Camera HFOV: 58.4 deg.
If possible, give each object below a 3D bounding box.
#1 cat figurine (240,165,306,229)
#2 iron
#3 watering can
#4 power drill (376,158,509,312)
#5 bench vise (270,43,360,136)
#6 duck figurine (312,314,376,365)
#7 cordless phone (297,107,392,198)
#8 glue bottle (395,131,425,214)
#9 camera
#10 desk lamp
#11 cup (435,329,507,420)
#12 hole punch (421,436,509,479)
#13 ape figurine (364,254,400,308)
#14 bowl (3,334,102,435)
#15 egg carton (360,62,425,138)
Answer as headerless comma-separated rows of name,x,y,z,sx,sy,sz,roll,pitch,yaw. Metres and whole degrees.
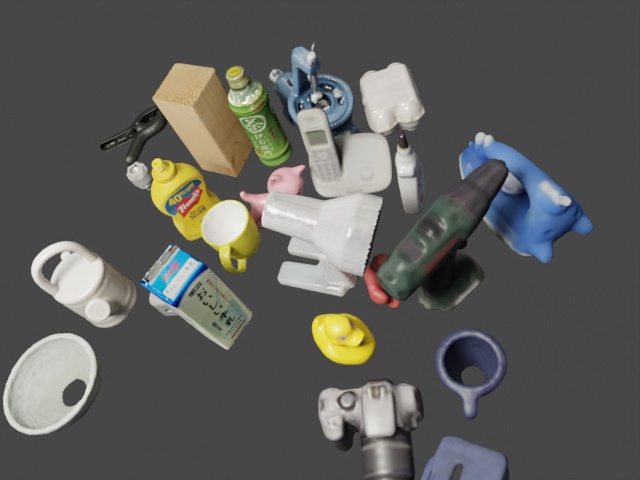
cat figurine,-0.078,-0.084,1.012,0.127,0.118,0.067,-13,58,9
iron,0.298,-0.094,0.891,0.118,0.142,0.257,-35,57,-5
watering can,-0.399,0.072,0.972,0.172,0.194,0.101,19,68,26
power drill,0.184,0.012,0.824,0.230,0.209,0.075,-42,58,-10
bench vise,-0.034,-0.271,1.047,0.206,0.220,0.121,20,68,26
duck figurine,0.030,0.139,0.869,0.104,0.086,0.077,24,70,27
cordless phone,0.043,-0.158,0.979,0.147,0.185,0.094,-8,59,12
glue bottle,0.144,-0.117,0.932,0.037,0.173,0.078,-2,60,16
camera,0.071,0.266,0.774,0.143,0.101,0.137,-9,58,11
desk lamp,0.008,0.003,0.878,0.202,0.214,0.118,8,63,21
cup,0.207,0.191,0.780,0.091,0.095,0.118,-2,60,16
hole punch,0.178,0.311,0.721,0.100,0.091,0.109,17,67,25
ape figurine,0.101,0.054,0.894,0.078,0.092,0.076,-38,57,-7
bowl,-0.428,0.245,0.951,0.167,0.075,0.167,-7,59,13
egg carton,0.133,-0.267,1.084,0.107,0.069,0.150,-17,57,7
